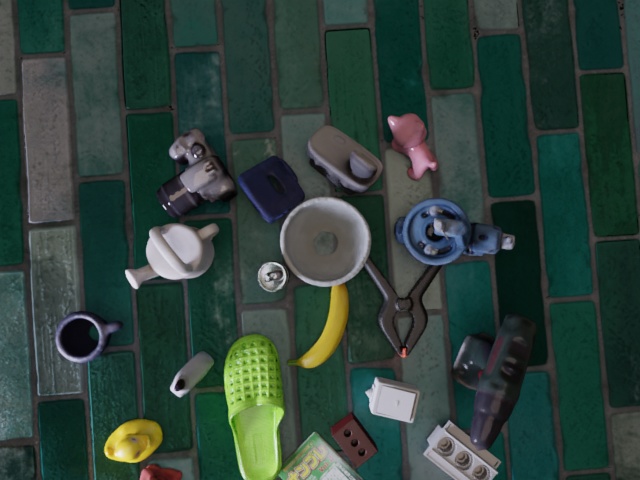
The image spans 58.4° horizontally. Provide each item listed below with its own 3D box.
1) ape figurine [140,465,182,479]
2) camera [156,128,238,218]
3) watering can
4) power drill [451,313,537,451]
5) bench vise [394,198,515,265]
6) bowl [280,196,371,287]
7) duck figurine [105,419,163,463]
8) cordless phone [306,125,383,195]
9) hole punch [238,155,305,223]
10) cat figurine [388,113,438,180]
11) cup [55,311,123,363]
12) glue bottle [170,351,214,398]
[{"bbox_3d":[-0.301,0.454,1.048,0.076,0.092,0.078,-36,88,-2],"label":"ape figurine"},{"bbox_3d":[-0.244,-0.117,1.068,0.137,0.101,0.143,-34,88,-2],"label":"camera"},{"bbox_3d":[-0.259,0.026,1.015,0.101,0.194,0.173,34,88,1],"label":"watering can"},{"bbox_3d":[0.300,0.237,1.008,0.075,0.208,0.230,23,87,1],"label":"power drill"},{"bbox_3d":[0.246,-0.023,1.013,0.207,0.219,0.121,-10,88,-1],"label":"bench vise"},{"bbox_3d":[0.010,0.004,1.080,0.167,0.074,0.167,0,88,-1],"label":"bowl"},{"bbox_3d":[-0.350,0.379,1.053,0.104,0.086,0.077,-18,88,-1],"label":"duck figurine"},{"bbox_3d":[0.046,-0.155,1.032,0.147,0.185,0.094,34,88,1],"label":"cordless phone"},{"bbox_3d":[-0.090,-0.099,1.075,0.101,0.091,0.109,-37,88,-2],"label":"hole punch"},{"bbox_3d":[0.178,-0.183,1.069,0.067,0.117,0.128,-33,88,-2],"label":"cat figurine"},{"bbox_3d":[-0.411,0.169,1.057,0.118,0.095,0.092,-19,88,-1],"label":"cup"},{"bbox_3d":[-0.235,0.246,1.017,0.037,0.173,0.078,37,88,1],"label":"glue bottle"}]
